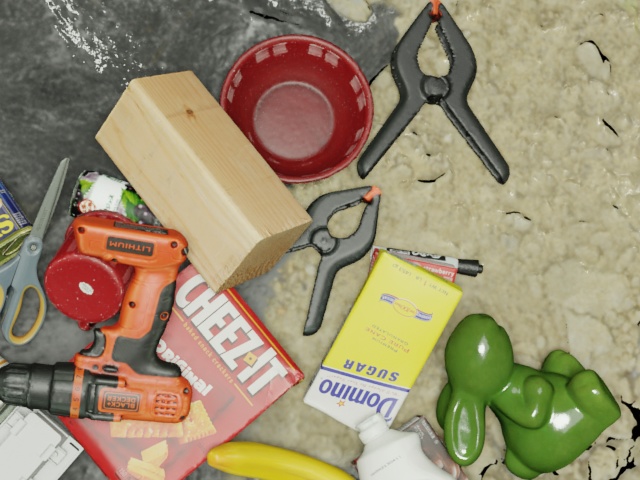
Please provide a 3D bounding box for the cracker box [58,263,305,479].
[{"bbox_3d":[-0.147,0.144,1.069,0.213,0.072,0.164,-39,86,-10],"label":"cracker box"}]

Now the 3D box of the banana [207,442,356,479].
[{"bbox_3d":[-0.025,0.231,1.057,0.197,0.070,0.037,23,88,-18],"label":"banana"}]

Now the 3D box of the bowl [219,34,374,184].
[{"bbox_3d":[-0.026,-0.133,1.132,0.162,0.055,0.162,1,81,-5],"label":"bowl"}]

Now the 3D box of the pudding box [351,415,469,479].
[{"bbox_3d":[0.099,0.249,1.089,0.090,0.039,0.113,-34,85,-9],"label":"pudding box"}]

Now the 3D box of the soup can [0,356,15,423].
[{"bbox_3d":[-0.347,0.135,1.056,0.102,0.068,0.068,38,80,1],"label":"soup can"}]

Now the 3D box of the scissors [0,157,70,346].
[{"bbox_3d":[-0.304,0.012,1.052,0.096,0.016,0.202,1,111,-27],"label":"scissors"}]

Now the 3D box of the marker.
[{"bbox_3d":[0.114,0.023,1.137,0.121,0.020,0.020,8,80,-4],"label":"marker"}]

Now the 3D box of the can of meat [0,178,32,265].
[{"bbox_3d":[-0.351,-0.013,1.086,0.102,0.057,0.084,-34,82,-10],"label":"can of meat"}]

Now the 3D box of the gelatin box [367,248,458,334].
[{"bbox_3d":[0.091,0.054,1.114,0.089,0.030,0.073,12,98,-4],"label":"gelatin box"}]

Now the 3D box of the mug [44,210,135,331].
[{"bbox_3d":[-0.225,0.039,1.062,0.093,0.081,0.117,17,120,-1],"label":"mug"}]

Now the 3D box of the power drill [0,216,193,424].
[{"bbox_3d":[-0.201,0.075,0.985,0.184,0.057,0.188,7,100,-12],"label":"power drill"}]

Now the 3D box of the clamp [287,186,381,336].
[{"bbox_3d":[-0.007,0.001,1.122,0.120,0.039,0.171,37,81,-2],"label":"clamp"}]

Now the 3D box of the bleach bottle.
[{"bbox_3d":[0.121,0.275,1.029,0.102,0.068,0.251,-33,79,1],"label":"bleach bottle"}]

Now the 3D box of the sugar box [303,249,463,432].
[{"bbox_3d":[0.063,0.106,1.081,0.093,0.048,0.176,27,96,0],"label":"sugar box"}]

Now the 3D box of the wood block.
[{"bbox_3d":[-0.116,-0.061,1.063,0.206,0.090,0.090,51,36,14],"label":"wood block"}]

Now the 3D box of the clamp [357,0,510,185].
[{"bbox_3d":[0.133,-0.156,1.158,0.164,0.036,0.210,9,79,-4],"label":"clamp"}]
